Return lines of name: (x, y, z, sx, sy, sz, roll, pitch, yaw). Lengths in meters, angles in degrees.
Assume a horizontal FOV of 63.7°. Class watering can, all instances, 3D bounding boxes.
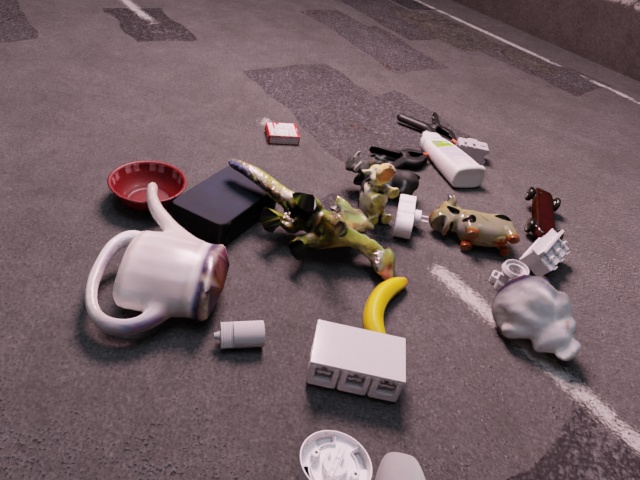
watering can: (-0.271, 0.024, 0.922, 0.224, 0.101, 0.356, 11, 46, -3)

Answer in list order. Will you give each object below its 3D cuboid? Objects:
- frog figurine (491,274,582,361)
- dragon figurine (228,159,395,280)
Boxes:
frog figurine: (0.403, 0.150, 0.956, 0.137, 0.120, 0.163, -24, 51, 7)
dragon figurine: (0.003, -0.055, 1.101, 0.415, 0.120, 0.243, 45, 24, 24)
